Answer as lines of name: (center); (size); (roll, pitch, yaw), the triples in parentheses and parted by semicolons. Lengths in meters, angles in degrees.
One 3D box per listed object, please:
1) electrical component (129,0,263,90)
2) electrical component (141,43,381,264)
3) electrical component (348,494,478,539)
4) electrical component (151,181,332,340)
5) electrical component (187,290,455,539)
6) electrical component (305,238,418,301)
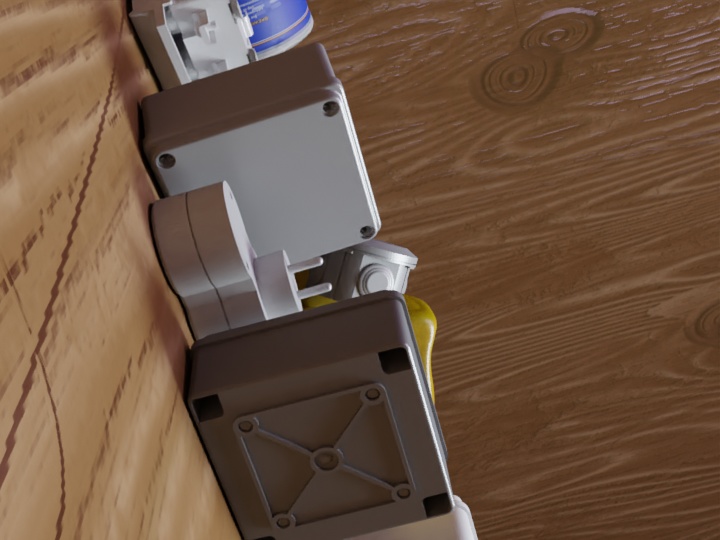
electrical component: (-0.098, -0.138, 0.689); (0.121, 0.063, 0.078); (72, 2, -52)
electrical component: (-0.054, -0.057, 0.604); (0.056, 0.109, 0.108); (-108, -179, -47)
electrical component: (0.025, 0.203, 0.708); (0.057, 0.113, 0.078); (-95, 169, -67)
electrical component: (-0.053, 0.012, 0.573); (0.052, 0.074, 0.138); (-104, 178, -50)
electrical component: (-0.018, 0.077, 0.532); (0.056, 0.109, 0.108); (-98, 172, -61)
electrical component: (0.000, 0.000, 0.819); (0.080, 0.080, 0.051); (-74, 179, -87)
